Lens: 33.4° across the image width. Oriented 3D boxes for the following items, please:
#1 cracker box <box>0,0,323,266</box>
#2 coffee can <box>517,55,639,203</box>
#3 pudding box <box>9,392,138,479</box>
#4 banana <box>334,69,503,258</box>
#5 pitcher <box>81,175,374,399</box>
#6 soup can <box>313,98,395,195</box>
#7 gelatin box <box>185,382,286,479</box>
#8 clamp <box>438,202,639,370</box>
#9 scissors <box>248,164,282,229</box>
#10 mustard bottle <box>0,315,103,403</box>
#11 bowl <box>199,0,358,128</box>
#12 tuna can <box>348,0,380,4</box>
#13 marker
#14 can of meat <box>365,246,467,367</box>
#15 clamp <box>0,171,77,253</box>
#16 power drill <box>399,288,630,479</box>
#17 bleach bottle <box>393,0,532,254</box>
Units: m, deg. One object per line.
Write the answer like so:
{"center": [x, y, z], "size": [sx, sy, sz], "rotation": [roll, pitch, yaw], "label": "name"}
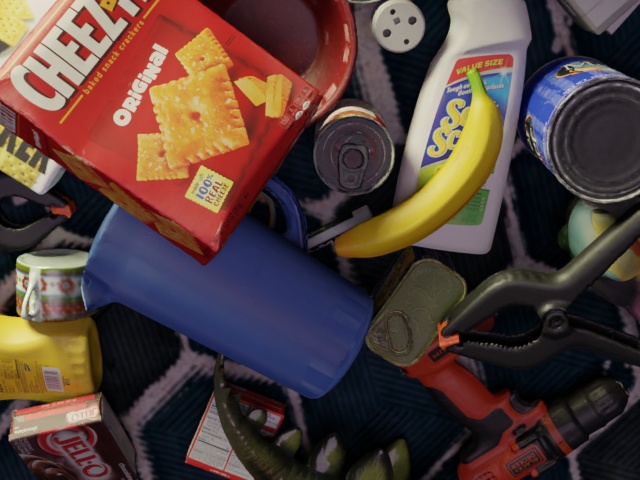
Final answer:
{"center": [-0.128, -0.108, 0.844], "size": [0.213, 0.072, 0.164], "rotation": [36, 71, -6], "label": "cracker box"}
{"center": [0.229, -0.097, 0.905], "size": [0.103, 0.140, 0.103], "rotation": [0, 106, 0], "label": "coffee can"}
{"center": [-0.233, 0.197, 1.021], "size": [0.090, 0.039, 0.113], "rotation": [-12, 138, 4], "label": "pudding box"}
{"center": [0.096, -0.048, 0.909], "size": [0.070, 0.037, 0.198], "rotation": [41, 100, 14], "label": "banana"}
{"center": [-0.073, 0.028, 0.938], "size": [0.242, 0.145, 0.149], "rotation": [31, 120, -8], "label": "pitcher"}
{"center": [0.028, -0.084, 0.929], "size": [0.068, 0.102, 0.068], "rotation": [0, 106, 0], "label": "soup can"}
{"center": [-0.082, 0.189, 1.048], "size": [0.073, 0.030, 0.089], "rotation": [21, 106, -5], "label": "gelatin box"}
{"center": [0.208, 0.069, 0.913], "size": [0.210, 0.036, 0.164], "rotation": [-19, 111, 13], "label": "clamp"}
{"center": [-0.061, -0.078, 0.976], "size": [0.096, 0.016, 0.202], "rotation": [17, 105, -5], "label": "scissors"}
{"center": [-0.306, 0.111, 1.006], "size": [0.191, 0.058, 0.096], "rotation": [2, 132, 0], "label": "mustard bottle"}
{"center": [-0.046, -0.173, 0.924], "size": [0.162, 0.055, 0.162], "rotation": [1, 106, 5], "label": "bowl"}
{"center": [0.035, -0.247, 0.917], "size": [0.086, 0.034, 0.086], "rotation": [0, 106, 0], "label": "tuna can"}
{"center": [-0.007, 0.001, 0.997], "size": [0.121, 0.020, 0.020], "rotation": [-26, 105, 7], "label": "marker"}
{"center": [0.084, 0.054, 0.979], "size": [0.057, 0.084, 0.102], "rotation": [32, 104, -9], "label": "can of meat"}
{"center": [-0.314, -0.035, 0.977], "size": [0.171, 0.039, 0.120], "rotation": [-11, 112, -2], "label": "clamp"}
{"center": [0.177, 0.140, 1.018], "size": [0.184, 0.057, 0.187], "rotation": [-35, 103, 10], "label": "power drill"}
{"center": [0.125, -0.118, 0.942], "size": [0.102, 0.068, 0.251], "rotation": [8, 103, 1], "label": "bleach bottle"}
